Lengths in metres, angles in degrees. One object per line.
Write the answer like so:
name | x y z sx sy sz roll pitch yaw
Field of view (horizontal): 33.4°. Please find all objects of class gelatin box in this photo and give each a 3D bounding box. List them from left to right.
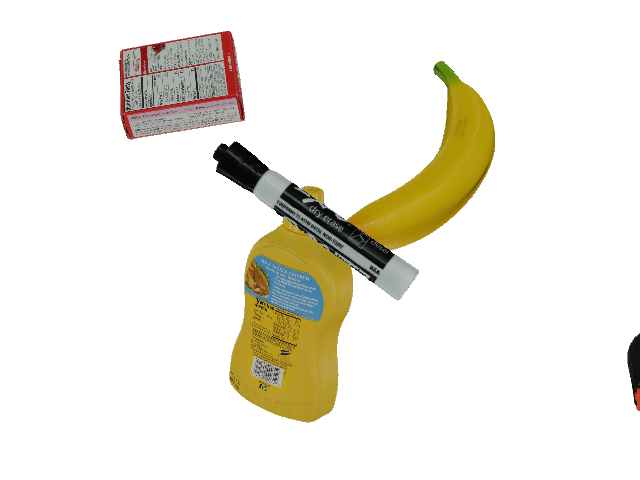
gelatin box | -0.104 -0.116 0.795 0.089 0.073 0.030 -10 -39 0

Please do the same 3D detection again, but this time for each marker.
marker | -0.004 -0.012 0.544 0.121 0.020 0.020 35 4 6

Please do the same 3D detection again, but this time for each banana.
banana | 0.077 -0.049 0.739 0.070 0.037 0.197 21 49 12

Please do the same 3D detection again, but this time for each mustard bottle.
mustard bottle | -0.021 0.048 0.888 0.096 0.192 0.058 21 23 32

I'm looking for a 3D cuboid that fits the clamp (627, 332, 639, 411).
clamp | 0.322 0.085 0.956 0.171 0.039 0.120 -33 36 -25
